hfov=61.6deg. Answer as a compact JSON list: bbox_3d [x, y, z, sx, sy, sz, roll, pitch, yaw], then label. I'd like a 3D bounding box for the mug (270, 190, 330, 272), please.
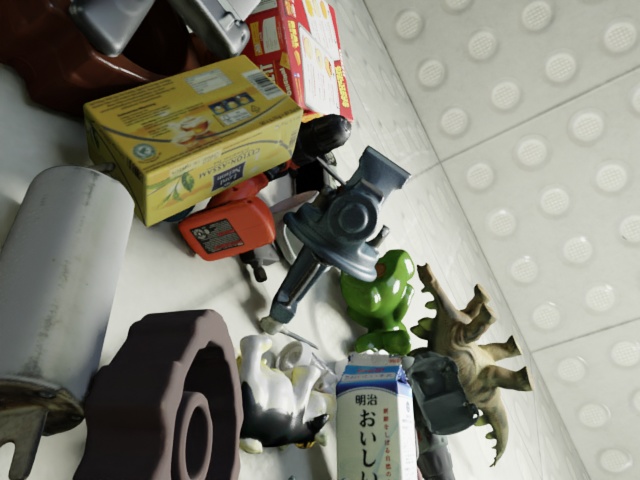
[{"bbox_3d":[-0.022,-0.001,0.732,0.107,0.081,0.109,66,19,-16],"label":"mug"}]

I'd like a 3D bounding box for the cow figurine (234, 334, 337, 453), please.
[{"bbox_3d":[-0.038,0.170,0.530,0.167,0.068,0.098,42,37,-38],"label":"cow figurine"}]

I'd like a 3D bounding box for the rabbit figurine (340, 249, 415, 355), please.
[{"bbox_3d":[0.106,0.121,0.846,0.159,0.121,0.170,-85,159,-62],"label":"rabbit figurine"}]

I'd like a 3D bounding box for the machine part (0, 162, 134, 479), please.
[{"bbox_3d":[-0.176,0.033,0.354,0.079,0.079,0.243,43,30,-42],"label":"machine part"}]

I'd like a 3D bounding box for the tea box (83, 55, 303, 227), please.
[{"bbox_3d":[-0.111,-0.096,0.490,0.169,0.068,0.098,-30,66,-32],"label":"tea box"}]

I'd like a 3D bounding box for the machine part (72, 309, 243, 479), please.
[{"bbox_3d":[-0.099,0.136,0.364,0.179,0.056,0.179,-2,91,-83],"label":"machine part"}]

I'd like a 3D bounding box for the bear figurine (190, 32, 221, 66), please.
[{"bbox_3d":[-0.121,-0.232,0.700,0.131,0.120,0.196,52,27,-38],"label":"bear figurine"}]

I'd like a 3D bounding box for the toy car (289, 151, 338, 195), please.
[{"bbox_3d":[-0.006,-0.077,0.850,0.056,0.073,0.202,43,31,-41],"label":"toy car"}]

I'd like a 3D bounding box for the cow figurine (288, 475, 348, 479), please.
[{"bbox_3d":[-0.019,0.256,0.447,0.194,0.086,0.127,63,27,-55],"label":"cow figurine"}]

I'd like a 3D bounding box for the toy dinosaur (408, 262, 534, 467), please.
[{"bbox_3d":[0.274,0.240,0.980,0.470,0.199,0.105,58,22,-16],"label":"toy dinosaur"}]

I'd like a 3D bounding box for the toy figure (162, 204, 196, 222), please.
[{"bbox_3d":[-0.148,-0.082,0.562,0.058,0.064,0.154,12,38,-13],"label":"toy figure"}]

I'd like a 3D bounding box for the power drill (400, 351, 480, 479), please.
[{"bbox_3d":[0.165,0.264,0.779,0.207,0.086,0.232,82,-10,-60],"label":"power drill"}]

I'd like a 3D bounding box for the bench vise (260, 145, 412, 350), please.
[{"bbox_3d":[0.008,0.004,0.625,0.129,0.240,0.224,33,11,-12],"label":"bench vise"}]

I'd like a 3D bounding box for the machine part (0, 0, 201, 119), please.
[{"bbox_3d":[-0.216,-0.213,0.509,0.201,0.087,0.201,4,62,-66],"label":"machine part"}]

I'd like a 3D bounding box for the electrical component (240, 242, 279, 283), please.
[{"bbox_3d":[-0.077,0.009,0.670,0.063,0.021,0.094,15,51,-62],"label":"electrical component"}]

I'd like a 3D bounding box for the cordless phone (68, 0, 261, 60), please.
[{"bbox_3d":[-0.136,-0.203,0.489,0.146,0.089,0.184,49,38,-37],"label":"cordless phone"}]

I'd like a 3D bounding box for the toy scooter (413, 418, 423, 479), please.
[{"bbox_3d":[0.093,0.279,0.700,0.135,0.075,0.184,72,16,-60],"label":"toy scooter"}]
